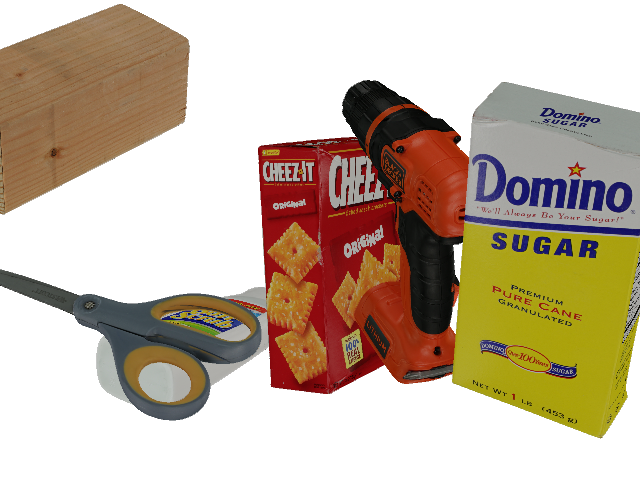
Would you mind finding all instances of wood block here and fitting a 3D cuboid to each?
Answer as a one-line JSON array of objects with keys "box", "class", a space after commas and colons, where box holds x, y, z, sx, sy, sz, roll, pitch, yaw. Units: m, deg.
[{"box": [-0.215, -0.117, 0.905, 0.090, 0.091, 0.205, 31, 43, 25], "class": "wood block"}]

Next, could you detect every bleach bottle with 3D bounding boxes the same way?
[{"box": [-0.114, 0.099, 1.127, 0.103, 0.068, 0.250, 16, 23, 28], "class": "bleach bottle"}]

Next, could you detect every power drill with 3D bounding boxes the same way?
[{"box": [0.060, -0.006, 0.771, 0.057, 0.188, 0.184, -11, 34, -16], "class": "power drill"}]

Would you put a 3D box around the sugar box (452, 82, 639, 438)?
[{"box": [0.121, 0.013, 0.555, 0.093, 0.176, 0.048, 17, 40, 26], "class": "sugar box"}]

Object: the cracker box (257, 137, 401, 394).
[{"box": [0.020, 0.015, 0.972, 0.072, 0.214, 0.163, 3, 9, 31], "class": "cracker box"}]

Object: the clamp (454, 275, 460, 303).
[{"box": [0.070, 0.013, 1.247, 0.164, 0.036, 0.210, -22, 51, -39], "class": "clamp"}]

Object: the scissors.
[{"box": [-0.136, 0.057, 0.635, 0.202, 0.016, 0.096, 6, 45, 10], "class": "scissors"}]
